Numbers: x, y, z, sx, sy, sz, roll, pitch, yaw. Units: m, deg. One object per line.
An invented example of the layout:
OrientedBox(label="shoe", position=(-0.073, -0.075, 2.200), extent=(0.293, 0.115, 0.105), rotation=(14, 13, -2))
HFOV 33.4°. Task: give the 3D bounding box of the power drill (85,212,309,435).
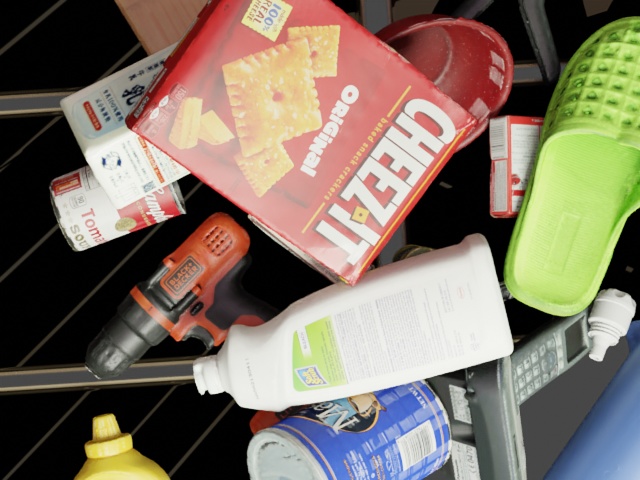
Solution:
OrientedBox(label="power drill", position=(-0.087, 0.097, 0.936), extent=(0.187, 0.057, 0.184), rotation=(44, 89, 0))

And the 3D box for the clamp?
OrientedBox(label="clamp", position=(0.162, -0.227, 0.956), extent=(0.120, 0.039, 0.171), rotation=(5, 90, -4))

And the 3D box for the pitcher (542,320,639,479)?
OrientedBox(label="pitcher", position=(0.277, 0.202, 0.902), extent=(0.145, 0.149, 0.243), rotation=(36, 92, -21))

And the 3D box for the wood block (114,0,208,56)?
OrientedBox(label="wood block", position=(-0.154, -0.254, 0.927), extent=(0.091, 0.090, 0.206), rotation=(-31, 89, -2))

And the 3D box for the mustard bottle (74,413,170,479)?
OrientedBox(label="mustard bottle", position=(-0.171, 0.247, 0.932), extent=(0.096, 0.058, 0.191), rotation=(-11, 89, 6))

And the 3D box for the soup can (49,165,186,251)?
OrientedBox(label="soup can", position=(-0.176, -0.038, 0.932), extent=(0.102, 0.068, 0.068), rotation=(-20, 89, -2))

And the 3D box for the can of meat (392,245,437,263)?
OrientedBox(label="can of meat", position=(0.087, 0.055, 0.926), extent=(0.057, 0.084, 0.102), rotation=(13, 89, 0))

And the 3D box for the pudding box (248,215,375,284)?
OrientedBox(label="pudding box", position=(-0.006, 0.001, 0.923), extent=(0.113, 0.090, 0.039), rotation=(36, 90, 1))

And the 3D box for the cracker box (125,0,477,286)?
OrientedBox(label="cracker box", position=(-0.014, -0.091, 0.809), extent=(0.213, 0.072, 0.164), rotation=(35, 94, -17))

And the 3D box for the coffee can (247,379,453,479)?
OrientedBox(label="coffee can", position=(0.025, 0.175, 0.882), extent=(0.140, 0.103, 0.103), rotation=(-24, 89, -37))

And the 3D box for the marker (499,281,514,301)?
OrientedBox(label="marker", position=(0.183, 0.040, 0.960), extent=(0.121, 0.020, 0.020), rotation=(-18, 89, -1))

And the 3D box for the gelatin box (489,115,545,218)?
OrientedBox(label="gelatin box", position=(0.186, -0.064, 0.944), extent=(0.073, 0.030, 0.089), rotation=(-1, 90, -28))

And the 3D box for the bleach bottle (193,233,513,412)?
OrientedBox(label="bleach bottle", position=(0.020, 0.073, 0.853), extent=(0.251, 0.068, 0.102), rotation=(-14, 93, 5))

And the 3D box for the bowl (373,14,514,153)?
OrientedBox(label="bowl", position=(0.082, -0.137, 0.918), extent=(0.162, 0.162, 0.055), rotation=(-22, 50, -1))
